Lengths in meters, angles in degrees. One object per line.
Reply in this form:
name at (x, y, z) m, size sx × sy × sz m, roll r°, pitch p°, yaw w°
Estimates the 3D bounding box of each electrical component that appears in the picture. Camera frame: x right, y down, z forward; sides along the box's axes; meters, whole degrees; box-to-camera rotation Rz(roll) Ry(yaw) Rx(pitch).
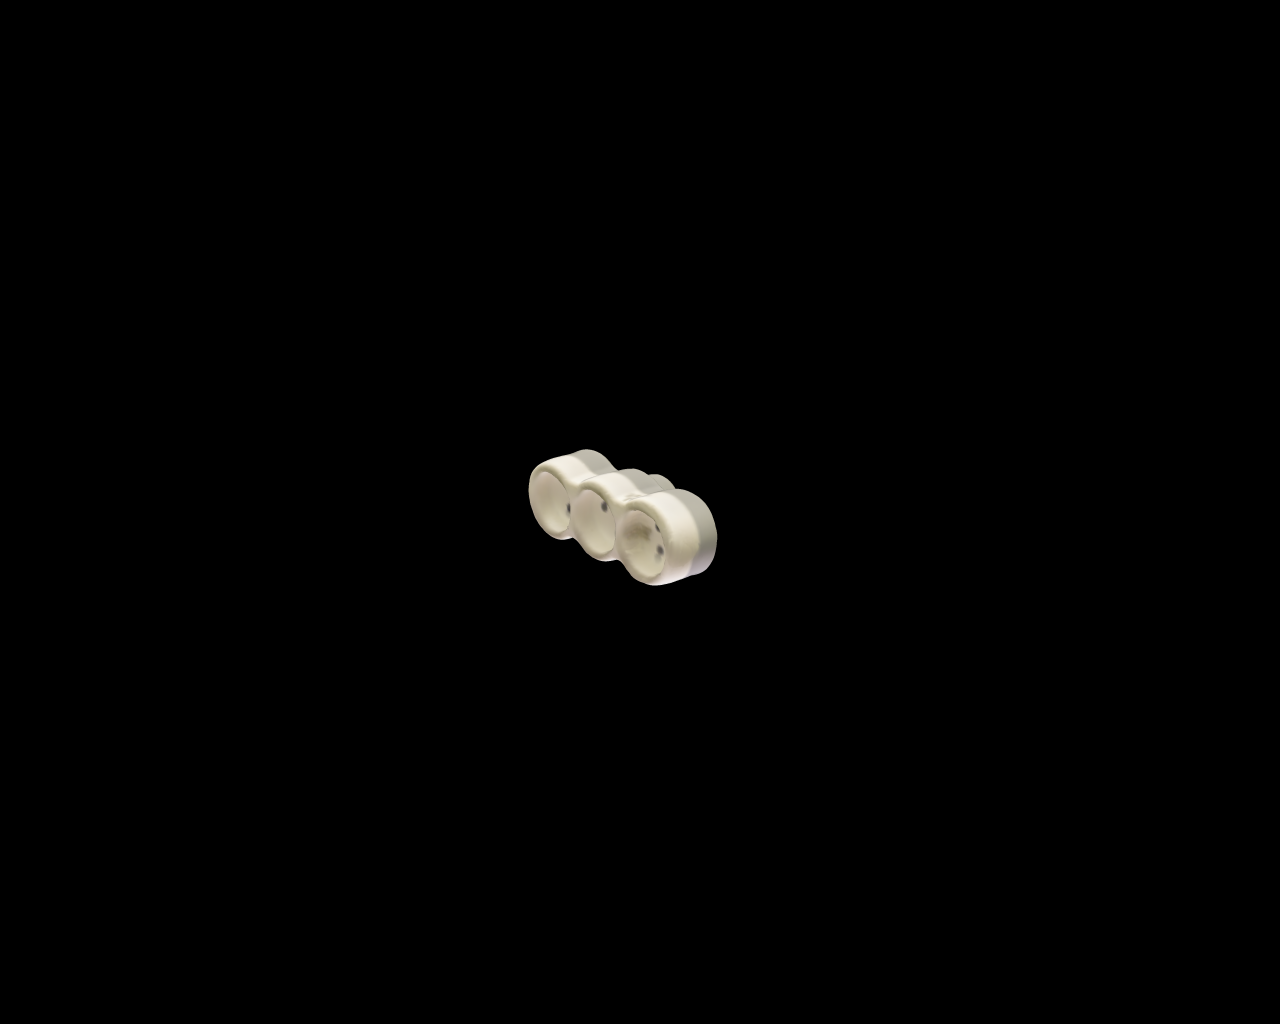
electrical component at (0.001, -0.003, 0.650) m, size 0.074 × 0.052 × 0.138 m, roll -17°, pitch 28°, yaw -37°
